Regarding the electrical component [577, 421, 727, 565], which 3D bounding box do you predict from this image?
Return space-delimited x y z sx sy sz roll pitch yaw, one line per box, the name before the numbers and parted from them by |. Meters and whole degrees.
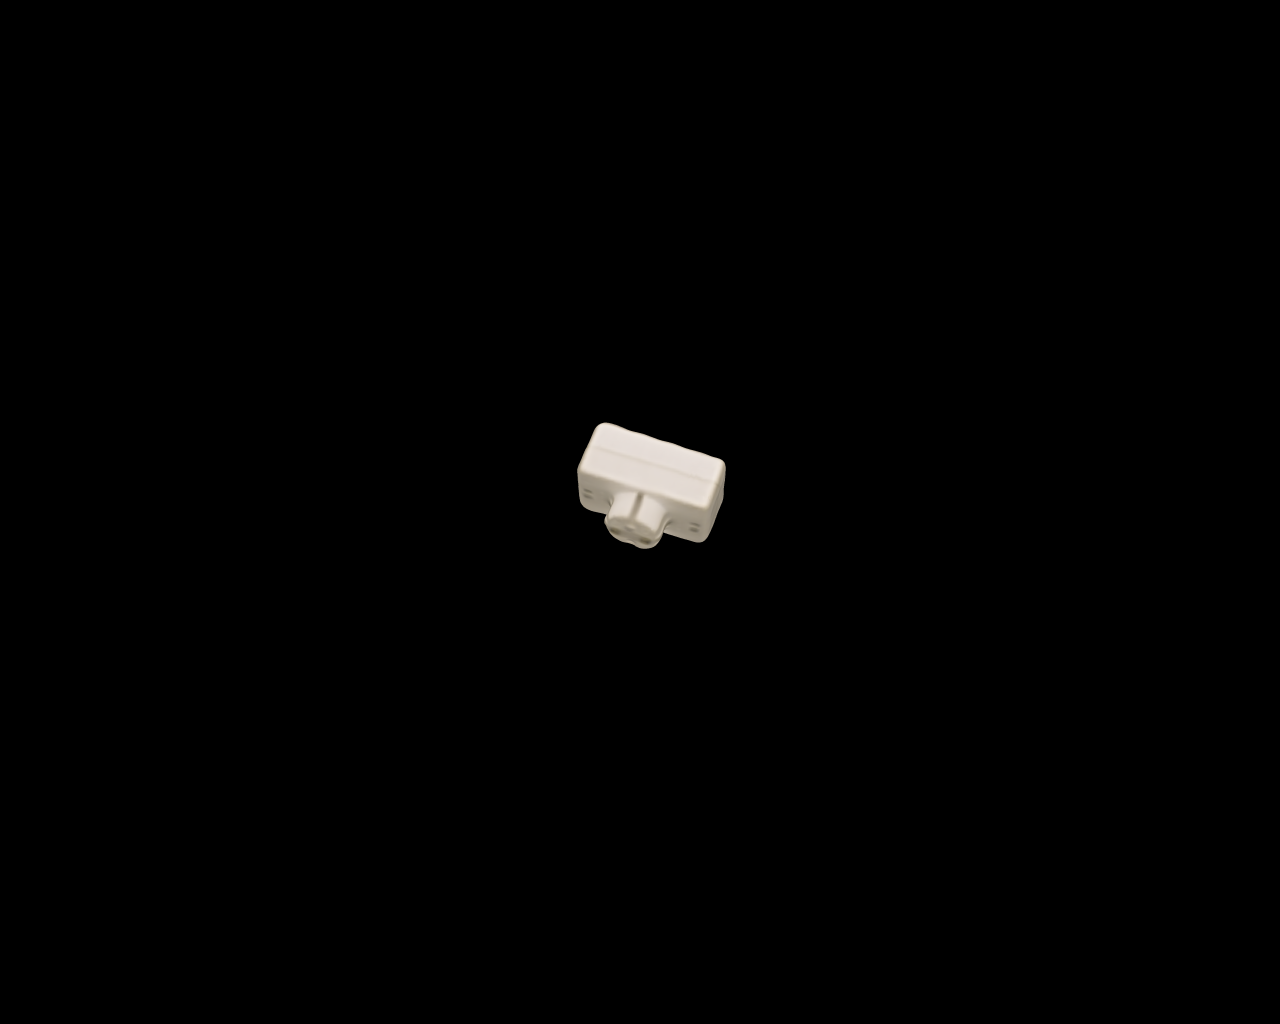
electrical component | 0.001 -0.003 0.650 0.083 0.076 0.047 18 -28 10
